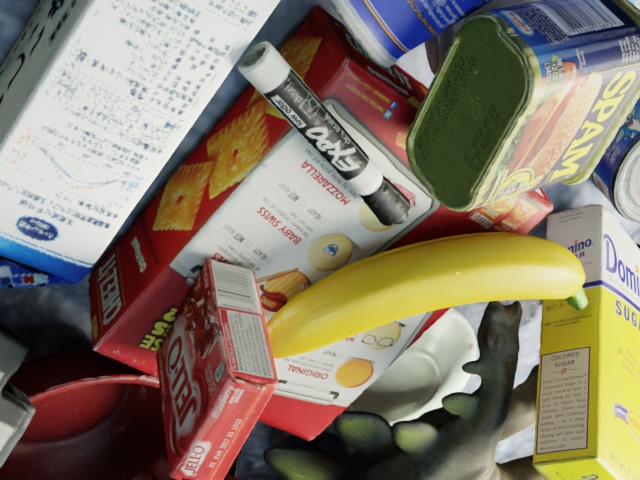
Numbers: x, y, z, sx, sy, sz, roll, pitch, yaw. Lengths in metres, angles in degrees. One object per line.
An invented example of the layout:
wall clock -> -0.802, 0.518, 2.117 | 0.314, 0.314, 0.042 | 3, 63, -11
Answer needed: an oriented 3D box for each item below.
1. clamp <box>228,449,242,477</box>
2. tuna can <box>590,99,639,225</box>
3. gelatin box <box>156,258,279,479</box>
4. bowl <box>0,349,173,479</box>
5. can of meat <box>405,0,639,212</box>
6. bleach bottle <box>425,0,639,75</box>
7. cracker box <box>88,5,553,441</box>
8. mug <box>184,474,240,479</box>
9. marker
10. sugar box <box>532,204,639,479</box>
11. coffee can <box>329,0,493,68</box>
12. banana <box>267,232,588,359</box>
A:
clamp -> -0.075, 0.246, 0.735 | 0.036, 0.165, 0.210 | -2, 142, -36
tuna can -> 0.211, -0.051, 0.656 | 0.086, 0.034, 0.086 | -9, 130, -11
gelatin box -> -0.054, 0.065, 0.535 | 0.030, 0.089, 0.073 | 16, 122, -24
bowl -> -0.152, 0.117, 0.649 | 0.162, 0.055, 0.162 | -17, 139, -15
can of meat -> 0.097, -0.065, 0.503 | 0.083, 0.057, 0.102 | -17, 146, -34
bleach bottle -> 0.181, -0.116, 0.577 | 0.250, 0.068, 0.102 | -10, 132, -6
cracker box -> -0.004, 0.001, 0.604 | 0.164, 0.072, 0.214 | 30, 115, -32
mug -> -0.091, 0.193, 0.659 | 0.081, 0.093, 0.117 | -1, 159, -40
marker -> 0.006, -0.047, 0.511 | 0.020, 0.020, 0.121 | -37, 124, 12
sugar box -> 0.172, 0.073, 0.651 | 0.048, 0.176, 0.093 | -14, 139, 35
coffee can -> 0.062, -0.156, 0.470 | 0.140, 0.103, 0.102 | -30, 130, 16
banana -> 0.064, 0.028, 0.573 | 0.197, 0.037, 0.070 | -6, 129, -12
